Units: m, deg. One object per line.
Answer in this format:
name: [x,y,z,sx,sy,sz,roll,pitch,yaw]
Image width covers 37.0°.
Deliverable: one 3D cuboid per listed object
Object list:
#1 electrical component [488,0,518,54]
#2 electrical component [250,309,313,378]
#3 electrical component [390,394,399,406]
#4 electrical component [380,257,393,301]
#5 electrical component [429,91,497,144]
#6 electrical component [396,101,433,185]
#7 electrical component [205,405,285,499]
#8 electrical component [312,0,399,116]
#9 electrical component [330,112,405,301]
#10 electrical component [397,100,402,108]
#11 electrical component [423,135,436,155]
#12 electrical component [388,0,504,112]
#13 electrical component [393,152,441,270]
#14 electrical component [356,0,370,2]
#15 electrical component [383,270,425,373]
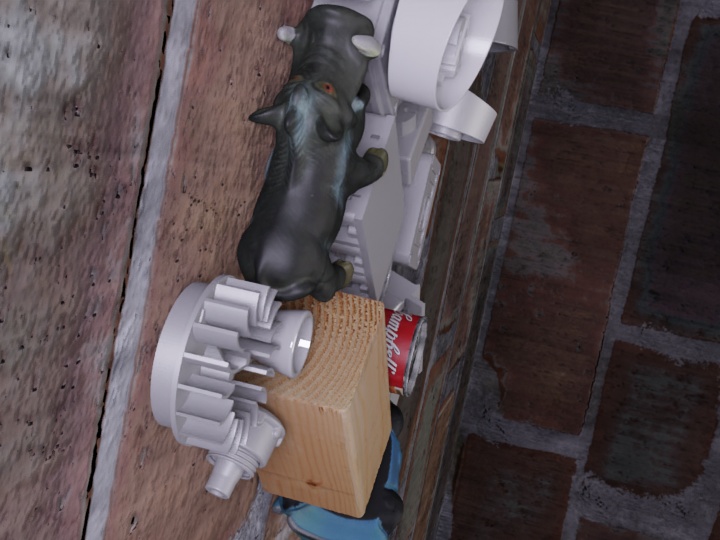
electrical component: [0.107,-0.255,1.078,0.108,0.108,0.060,-18,113,-77]
electrical component: [-0.063,0.042,0.687,0.045,0.055,0.045,13,90,-79]
electrical component: [0.014,0.145,1.198,0.099,0.048,0.099,75,29,-67]
electrical component: [0.000,0.000,0.972,0.055,0.047,0.055,13,90,-79]
electrical component: [0.096,-0.173,1.138,0.099,0.099,0.064,1,107,-79]
electrical component: [0.035,-0.136,0.992,0.075,0.047,0.083,85,21,-55]
electrical component: [-0.081,0.120,0.714,0.048,0.048,0.062,83,28,-59]
electrical component: [0.005,-0.180,0.774,0.108,0.056,0.108,66,38,-72]
electrical component: [-0.010,-0.048,0.833,0.150,0.062,0.089,78,27,-64]
electrical component: [0.036,-0.164,0.898,0.052,0.074,0.138,89,17,-49]
electrical component: [0.056,-0.128,1.129,0.046,0.040,0.040,1,101,-73]
electrical component: [0.057,-0.158,0.731,0.099,0.064,0.099,13,90,-79]
electrical component: [0.037,-0.061,1.059,0.078,0.057,0.113,23,80,-79]
electrical component: [-0.013,-0.200,0.686,0.055,0.047,0.055,13,90,-79]
electrical component: [0.025,0.061,1.116,0.063,0.079,0.121,-44,153,-28]
